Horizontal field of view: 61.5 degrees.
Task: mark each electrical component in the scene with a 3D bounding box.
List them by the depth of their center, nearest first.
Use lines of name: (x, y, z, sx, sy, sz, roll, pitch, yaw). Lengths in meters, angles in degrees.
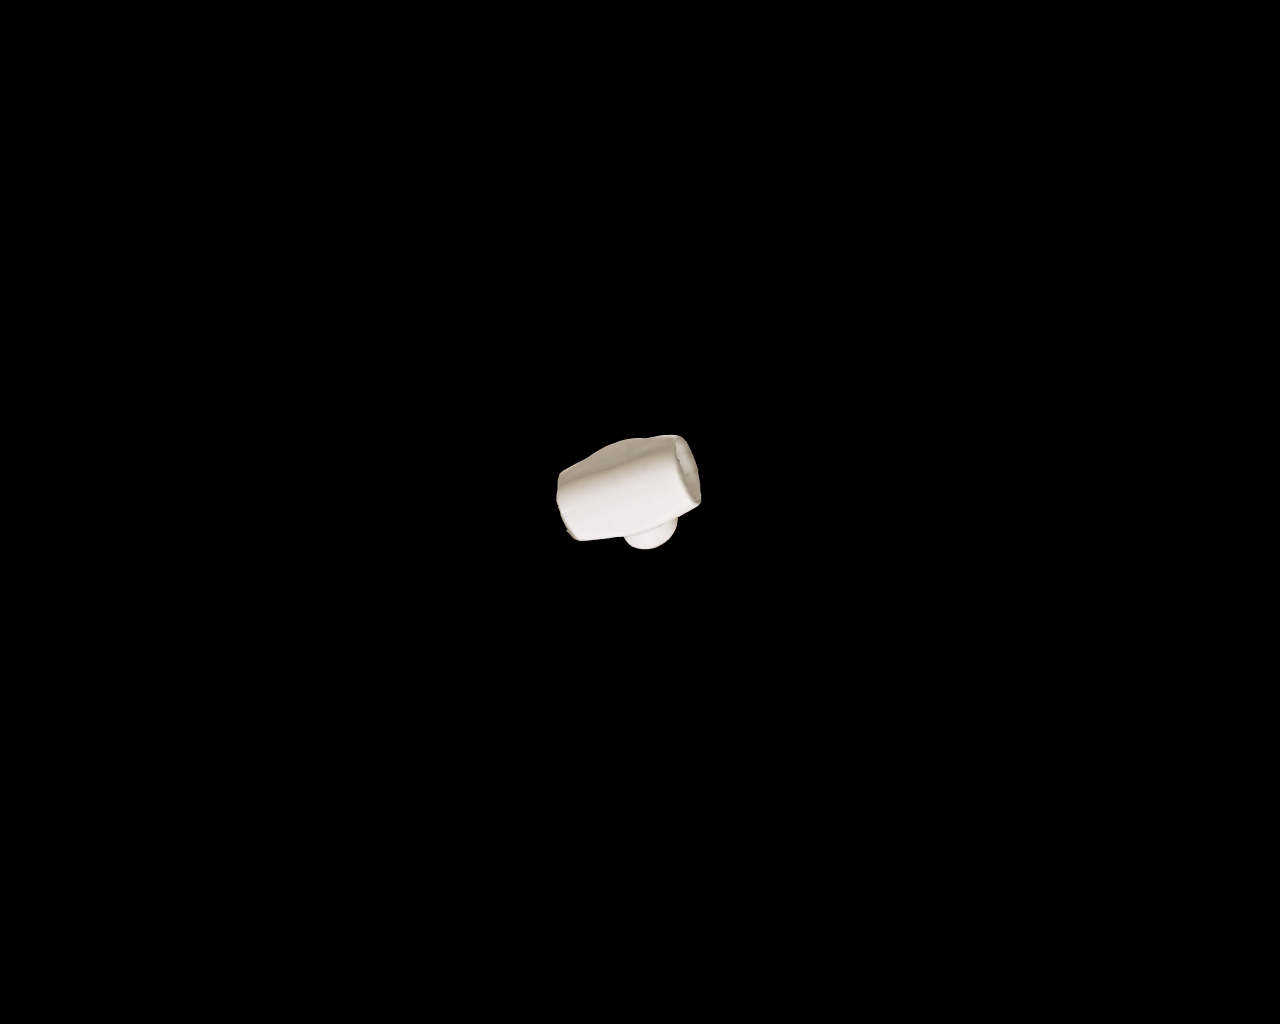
electrical component: (0.001, -0.003, 0.650, 0.077, 0.044, 0.079, -17, -48, 16)
